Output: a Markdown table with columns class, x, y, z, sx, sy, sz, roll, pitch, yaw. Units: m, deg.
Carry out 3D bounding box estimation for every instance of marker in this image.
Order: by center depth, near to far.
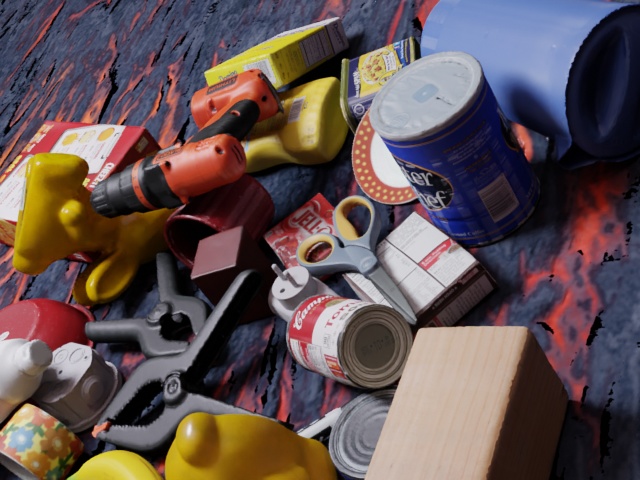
| class | x | y | z | sx | sy | sz | roll | pitch | yaw |
| --- | --- | --- | --- | --- | --- | --- | --- | --- | --- |
| marker | -0.007 | 0.159 | 0.867 | 0.121 | 0.020 | 0.020 | -32 | 37 | 5 |

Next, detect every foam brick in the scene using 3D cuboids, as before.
| class | x | y | z | sx | sy | sz | roll | pitch | yaw |
| --- | --- | --- | --- | --- | --- | --- | --- | --- | --- |
| foam brick | -0.079 | 0.035 | 1.011 | 0.051 | 0.078 | 0.053 | -16 | 41 | 23 |

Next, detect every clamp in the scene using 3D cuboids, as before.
| class | x | y | z | sx | sy | sz | roll | pitch | yaw |
| --- | --- | --- | --- | --- | --- | --- | --- | --- | --- |
| clamp | -0.114 | 0.141 | 0.944 | 0.210 | 0.036 | 0.164 | -35 | 50 | 18 |
| clamp | -0.149 | 0.073 | 1.060 | 0.172 | 0.039 | 0.120 | 18 | 67 | 41 |

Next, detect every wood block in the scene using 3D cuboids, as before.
| class | x | y | z | sx | sy | sz | roll | pitch | yaw |
| --- | --- | --- | --- | --- | --- | --- | --- | --- | --- |
| wood block | 0.093 | 0.167 | 0.720 | 0.090 | 0.090 | 0.206 | -4 | 46 | 35 |

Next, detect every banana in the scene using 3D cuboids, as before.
| class | x | y | z | sx | sy | sz | roll | pitch | yaw |
| --- | --- | --- | --- | --- | --- | --- | --- | --- | --- |
| banana | -0.154 | 0.226 | 0.902 | 0.198 | 0.037 | 0.069 | 24 | 86 | 51 |

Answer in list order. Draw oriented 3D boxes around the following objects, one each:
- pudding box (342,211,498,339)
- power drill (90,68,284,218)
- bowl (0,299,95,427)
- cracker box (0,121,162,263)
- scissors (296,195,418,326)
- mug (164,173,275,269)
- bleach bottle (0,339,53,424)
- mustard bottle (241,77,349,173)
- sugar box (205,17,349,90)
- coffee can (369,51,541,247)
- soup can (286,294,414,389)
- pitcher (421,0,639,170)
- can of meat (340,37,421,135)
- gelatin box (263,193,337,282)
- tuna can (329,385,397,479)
| class | x | y | z | sx | sy | sz | roll | pitch | yaw |
| --- | --- | --- | --- | --- | --- | --- | --- | --- | --- |
| pudding box | 0.083 | 0.034 | 0.917 | 0.090 | 0.039 | 0.114 | -42 | 34 | -4 |
| power drill | -0.129 | -0.095 | 1.086 | 0.185 | 0.057 | 0.187 | -14 | 29 | 31 |
| bowl | -0.319 | 0.116 | 1.134 | 0.162 | 0.055 | 0.162 | -22 | 39 | 19 |
| cracker box | -0.306 | -0.062 | 1.306 | 0.214 | 0.072 | 0.164 | 9 | 57 | 43 |
| scissors | 0.027 | 0.030 | 0.924 | 0.096 | 0.016 | 0.202 | -31 | 33 | 15 |
| mug | -0.107 | -0.018 | 1.084 | 0.117 | 0.093 | 0.081 | 0 | 45 | 37 |
| bleach bottle | -0.351 | 0.170 | 1.042 | 0.251 | 0.068 | 0.102 | -33 | 32 | 29 |
| mustard bottle | -0.061 | -0.121 | 1.184 | 0.192 | 0.058 | 0.096 | -5 | 58 | 35 |
| sugar box | -0.046 | -0.208 | 1.224 | 0.093 | 0.048 | 0.176 | -9 | 21 | 31 |
| coffee can | 0.119 | -0.077 | 0.924 | 0.103 | 0.140 | 0.103 | -22 | 39 | 18 |
| soup can | 0.023 | 0.081 | 0.863 | 0.068 | 0.068 | 0.102 | -48 | 19 | -16 |
| pitcher | 0.205 | -0.173 | 0.972 | 0.149 | 0.145 | 0.243 | -24 | 29 | -21 |
| can of meat | 0.071 | -0.162 | 1.126 | 0.084 | 0.057 | 0.102 | -19 | 40 | 20 |
| gelatin box | -0.007 | 0.001 | 1.031 | 0.073 | 0.030 | 0.089 | -37 | 37 | -2 |
| tuna can | 0.050 | 0.154 | 0.815 | 0.086 | 0.033 | 0.086 | -22 | 39 | 19 |
